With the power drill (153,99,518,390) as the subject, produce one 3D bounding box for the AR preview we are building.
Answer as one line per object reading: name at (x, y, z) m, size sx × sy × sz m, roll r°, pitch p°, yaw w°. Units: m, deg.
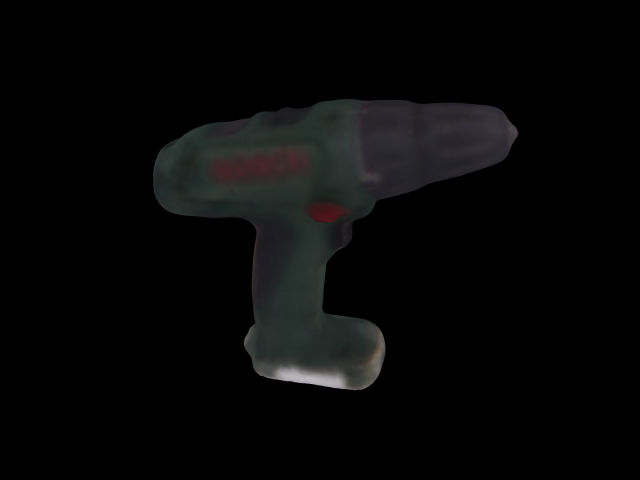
power drill at (0.004, 0.001, 0.400) m, size 0.229 × 0.208 × 0.075 m, roll 6°, pitch 32°, yaw 9°
